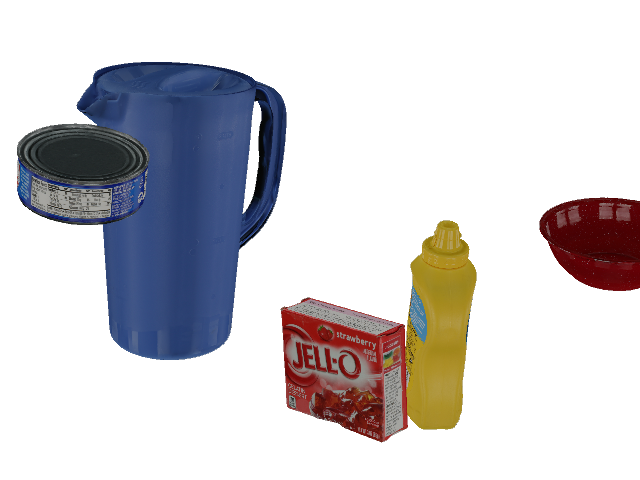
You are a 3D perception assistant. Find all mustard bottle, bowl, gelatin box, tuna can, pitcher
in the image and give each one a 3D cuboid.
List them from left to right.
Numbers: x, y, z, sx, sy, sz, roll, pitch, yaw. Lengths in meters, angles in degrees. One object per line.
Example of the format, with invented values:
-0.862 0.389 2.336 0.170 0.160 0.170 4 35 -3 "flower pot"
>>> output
-0.158 -0.044 0.709 0.086 0.034 0.086 8 29 -5 "tuna can"
-0.117 -0.028 0.917 0.149 0.243 0.145 7 21 8 "pitcher"
0.014 0.083 0.699 0.089 0.073 0.030 13 23 41 "gelatin box"
0.106 0.070 0.966 0.058 0.192 0.096 0 29 -3 "mustard bottle"
0.318 0.009 1.159 0.162 0.055 0.162 -2 27 1 "bowl"
